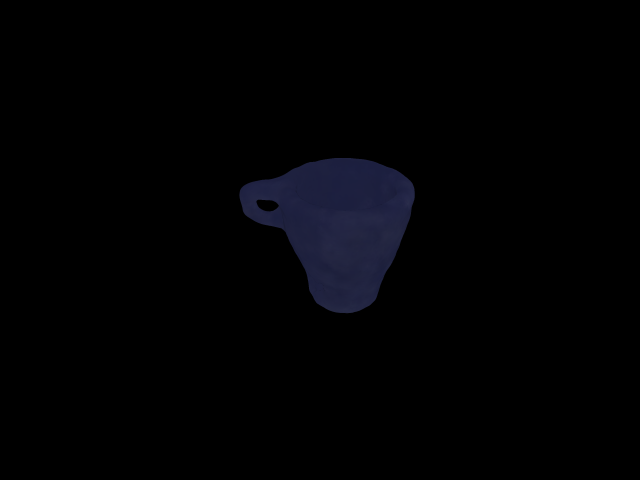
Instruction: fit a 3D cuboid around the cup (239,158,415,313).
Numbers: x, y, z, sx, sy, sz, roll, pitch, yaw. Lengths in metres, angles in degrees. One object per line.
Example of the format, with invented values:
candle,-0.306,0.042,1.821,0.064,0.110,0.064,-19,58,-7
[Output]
cup,0.004,0.001,0.400,0.117,0.095,0.091,3,32,5
